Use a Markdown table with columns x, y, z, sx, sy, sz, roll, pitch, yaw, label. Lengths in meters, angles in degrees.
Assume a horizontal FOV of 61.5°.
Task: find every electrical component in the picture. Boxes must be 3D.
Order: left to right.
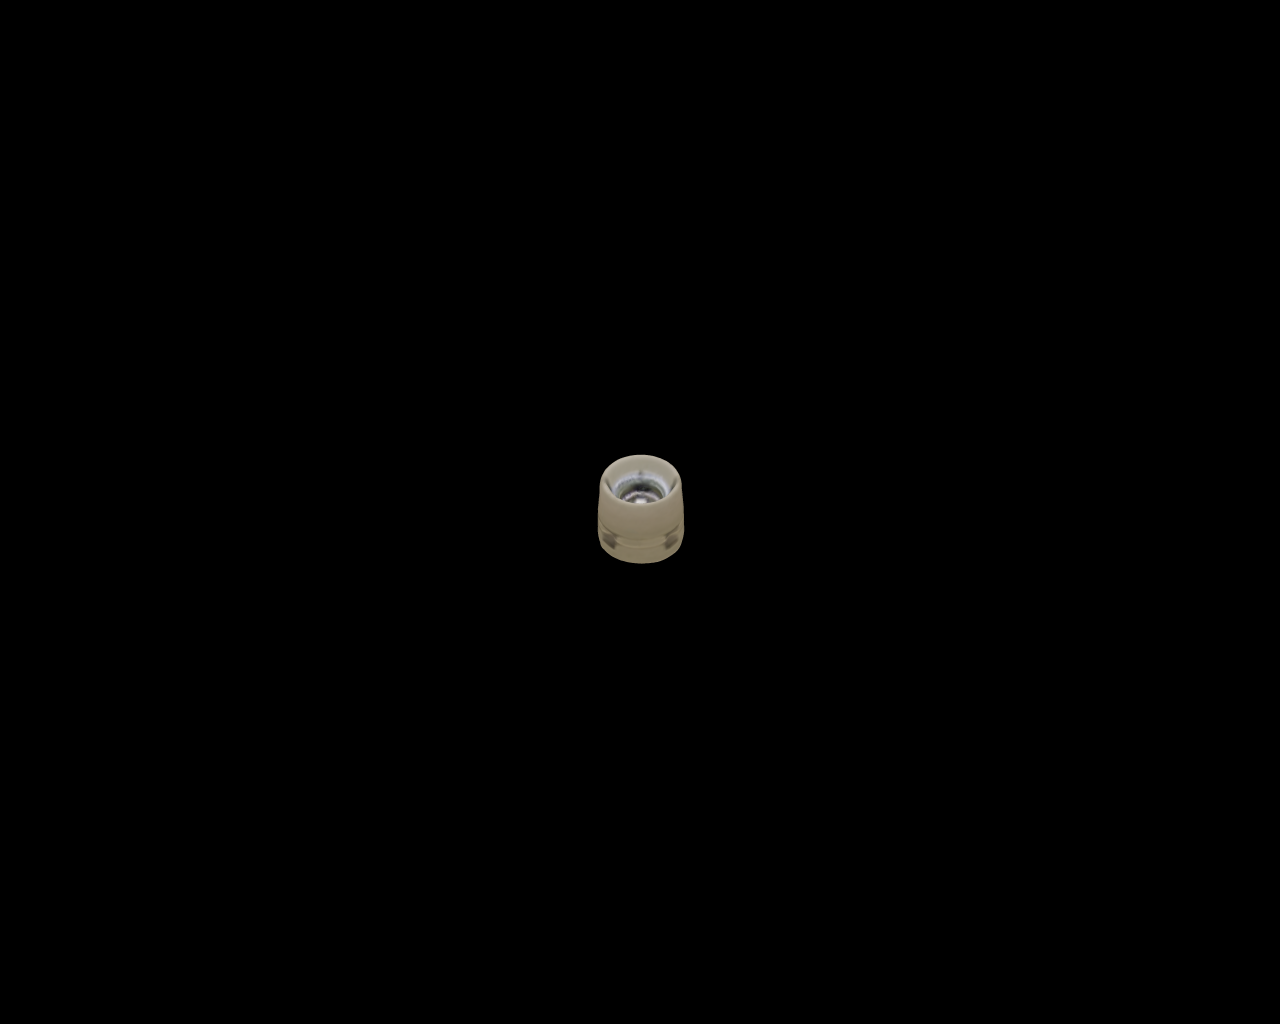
| x | y | z | sx | sy | sz | roll | pitch | yaw | label |
| --- | --- | --- | --- | --- | --- | --- | --- | --- | --- |
| 0.001 | -0.003 | 0.650 | 0.055 | 0.047 | 0.055 | 0 | 42 | 0 | electrical component |
